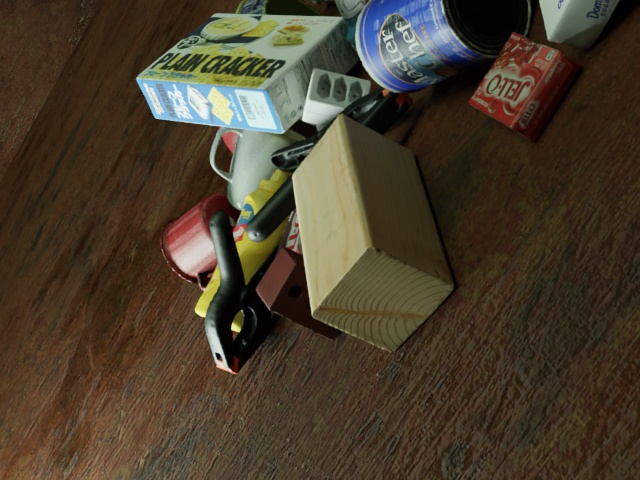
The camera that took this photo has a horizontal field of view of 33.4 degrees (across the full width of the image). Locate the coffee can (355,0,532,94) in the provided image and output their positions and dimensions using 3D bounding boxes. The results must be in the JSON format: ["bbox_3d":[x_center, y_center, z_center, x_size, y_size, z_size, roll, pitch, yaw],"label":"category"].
[{"bbox_3d":[0.113,-0.202,0.998,0.141,0.102,0.102,-12,55,59],"label":"coffee can"}]

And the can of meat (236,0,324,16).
[{"bbox_3d":[-0.049,-0.282,1.395,0.084,0.102,0.057,-6,60,59],"label":"can of meat"}]

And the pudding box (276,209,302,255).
[{"bbox_3d":[-0.007,0.001,1.107,0.090,0.039,0.113,-7,59,61],"label":"pudding box"}]

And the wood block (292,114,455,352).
[{"bbox_3d":[0.042,-0.011,0.964,0.090,0.090,0.206,-51,28,27],"label":"wood block"}]

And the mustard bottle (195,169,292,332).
[{"bbox_3d":[-0.077,0.007,1.215,0.191,0.058,0.096,-66,14,-7],"label":"mustard bottle"}]

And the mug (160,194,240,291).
[{"bbox_3d":[-0.133,0.006,1.298,0.082,0.093,0.117,-35,51,39],"label":"mug"}]

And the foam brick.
[{"bbox_3d":[-0.012,0.050,1.023,0.053,0.078,0.051,-59,23,9],"label":"foam brick"}]

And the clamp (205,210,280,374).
[{"bbox_3d":[-0.087,0.052,1.130,0.039,0.120,0.171,4,73,55],"label":"clamp"}]

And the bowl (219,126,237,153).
[{"bbox_3d":[-0.088,-0.177,1.384,0.162,0.055,0.162,-60,15,26],"label":"bowl"}]

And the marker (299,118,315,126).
[{"bbox_3d":[-0.026,-0.160,1.326,0.020,0.020,0.121,-62,25,4],"label":"marker"}]

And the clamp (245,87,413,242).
[{"bbox_3d":[0.008,-0.098,1.117,0.210,0.036,0.164,-38,22,21],"label":"clamp"}]

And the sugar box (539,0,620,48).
[{"bbox_3d":[0.215,-0.249,0.890,0.093,0.048,0.176,112,162,-45],"label":"sugar box"}]

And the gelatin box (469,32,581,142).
[{"bbox_3d":[0.171,-0.131,0.901,0.073,0.030,0.089,-58,25,11],"label":"gelatin box"}]
